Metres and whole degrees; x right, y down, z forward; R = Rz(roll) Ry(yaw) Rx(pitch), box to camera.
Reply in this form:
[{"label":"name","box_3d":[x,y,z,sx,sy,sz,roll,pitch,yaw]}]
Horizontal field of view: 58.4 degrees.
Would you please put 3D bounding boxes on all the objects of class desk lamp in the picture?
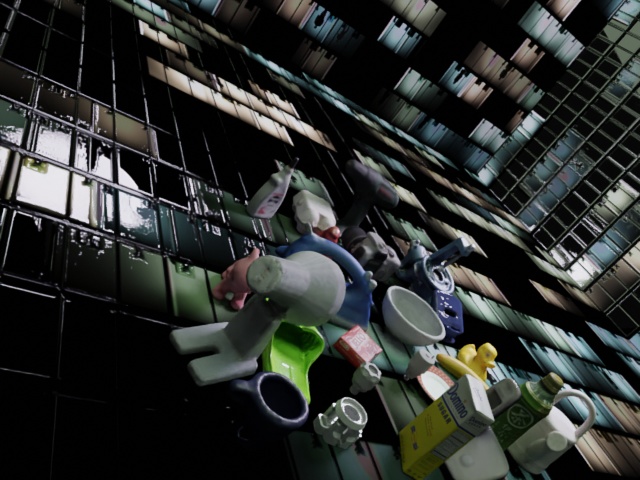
[{"label":"desk lamp","box_3d":[-0.082,0.107,0.870,0.117,0.213,0.204,49,25,25]}]

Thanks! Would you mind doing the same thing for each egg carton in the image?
[{"label":"egg carton","box_3d":[-0.020,-0.066,1.477,0.107,0.069,0.150,25,26,-27]}]

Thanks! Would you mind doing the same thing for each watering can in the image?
[{"label":"watering can","box_3d":[0.486,0.393,1.187,0.101,0.194,0.173,35,23,-6]}]

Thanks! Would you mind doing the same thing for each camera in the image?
[{"label":"camera","box_3d":[0.125,0.024,1.480,0.144,0.100,0.136,16,31,-41]}]

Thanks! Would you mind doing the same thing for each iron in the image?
[{"label":"iron","box_3d":[0.029,0.077,1.185,0.259,0.141,0.118,33,23,-11]}]

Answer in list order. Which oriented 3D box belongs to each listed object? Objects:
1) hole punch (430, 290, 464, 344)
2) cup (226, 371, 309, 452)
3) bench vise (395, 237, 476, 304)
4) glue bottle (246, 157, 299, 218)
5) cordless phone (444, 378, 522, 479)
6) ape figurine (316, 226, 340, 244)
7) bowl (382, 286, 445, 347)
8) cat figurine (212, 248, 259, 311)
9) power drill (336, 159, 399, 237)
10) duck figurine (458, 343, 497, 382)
[{"label":"hole punch","box_3d":[0.316,0.194,1.449,0.109,0.091,0.101,25,26,-28]},{"label":"cup","box_3d":[-0.087,0.236,0.773,0.118,0.095,0.091,27,25,-24]},{"label":"bench vise","box_3d":[0.302,0.054,1.527,0.122,0.219,0.207,6,38,-51]},{"label":"glue bottle","box_3d":[-0.101,-0.125,1.336,0.037,0.173,0.078,48,25,24]},{"label":"cordless phone","box_3d":[0.297,0.343,1.017,0.094,0.185,0.147,23,26,-30]},{"label":"ape figurine","box_3d":[0.013,0.005,1.362,0.078,0.092,0.076,33,23,-11]},{"label":"bowl","box_3d":[0.200,0.188,1.312,0.168,0.074,0.167,31,23,-15]},{"label":"cat figurine","box_3d":[-0.131,0.059,1.015,0.067,0.117,0.128,33,23,-10]},{"label":"power drill","box_3d":[0.102,-0.103,1.546,0.230,0.208,0.075,14,32,-43]},{"label":"duck figurine","box_3d":[0.388,0.286,1.388,0.078,0.086,0.104,26,25,-26]}]
